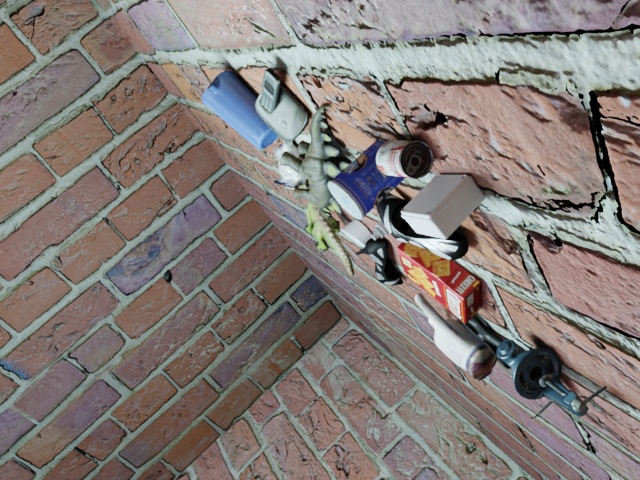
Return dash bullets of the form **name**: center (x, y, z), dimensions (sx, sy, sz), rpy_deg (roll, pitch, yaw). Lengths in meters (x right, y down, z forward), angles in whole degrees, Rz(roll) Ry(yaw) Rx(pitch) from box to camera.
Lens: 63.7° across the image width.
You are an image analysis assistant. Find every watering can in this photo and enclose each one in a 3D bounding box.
- **watering can**: center (0.395, 0.287, 1.503), dimensions (0.228, 0.104, 0.341), rpy_deg (40, 175, 44)

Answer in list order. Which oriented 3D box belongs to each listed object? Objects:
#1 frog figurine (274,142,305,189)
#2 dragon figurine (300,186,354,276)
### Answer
- **frog figurine**: center (-0.087, -0.252, 1.645), dimensions (0.139, 0.123, 0.157), rpy_deg (-133, 42, -61)
- **dragon figurine**: center (0.005, -0.086, 1.713), dimensions (0.418, 0.123, 0.237), rpy_deg (54, 169, 37)
